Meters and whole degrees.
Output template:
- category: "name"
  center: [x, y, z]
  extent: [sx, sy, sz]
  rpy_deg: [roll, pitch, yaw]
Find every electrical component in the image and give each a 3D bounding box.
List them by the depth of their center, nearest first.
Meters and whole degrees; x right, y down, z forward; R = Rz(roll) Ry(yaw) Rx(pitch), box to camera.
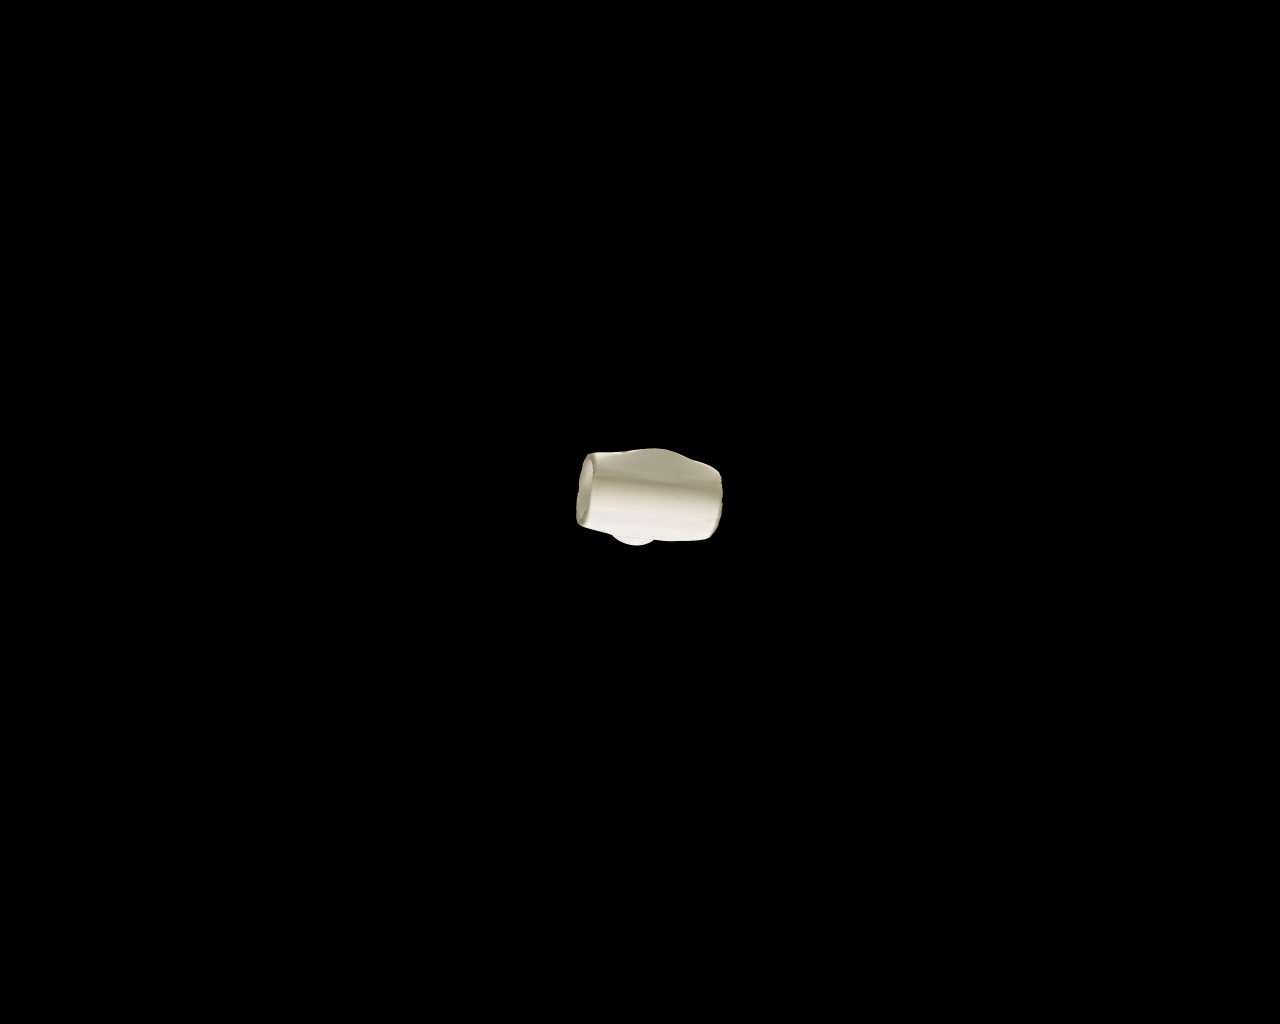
- category: "electrical component"
  center: [0.001, -0.003, 0.650]
  extent: [0.077, 0.043, 0.079]
  rpy_deg: [6, -23, -14]
